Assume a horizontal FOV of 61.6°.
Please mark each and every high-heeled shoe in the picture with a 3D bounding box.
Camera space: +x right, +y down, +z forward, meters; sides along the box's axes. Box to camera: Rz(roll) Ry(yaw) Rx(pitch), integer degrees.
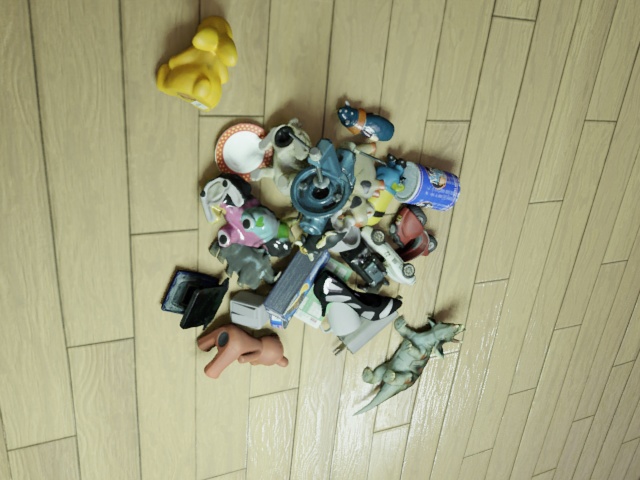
[{"bbox_3d":[0.099,0.124,1.322,0.249,0.086,0.145,-6,125,-20],"label":"high-heeled shoe"}]

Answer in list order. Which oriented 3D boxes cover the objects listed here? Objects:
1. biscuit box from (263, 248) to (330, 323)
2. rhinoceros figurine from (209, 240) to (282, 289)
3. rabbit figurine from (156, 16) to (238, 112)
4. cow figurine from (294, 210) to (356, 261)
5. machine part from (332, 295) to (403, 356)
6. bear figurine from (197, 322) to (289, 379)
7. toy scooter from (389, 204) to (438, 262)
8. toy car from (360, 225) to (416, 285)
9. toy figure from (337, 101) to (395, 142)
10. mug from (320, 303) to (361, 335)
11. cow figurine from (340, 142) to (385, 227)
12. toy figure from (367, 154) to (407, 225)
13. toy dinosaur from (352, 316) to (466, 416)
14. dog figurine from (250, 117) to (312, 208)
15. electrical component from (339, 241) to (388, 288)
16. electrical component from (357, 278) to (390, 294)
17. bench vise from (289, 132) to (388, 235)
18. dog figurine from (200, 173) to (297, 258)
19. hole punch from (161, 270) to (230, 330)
[{"bbox_3d":[-0.052,0.093,1.273,0.202,0.063,0.059,-56,157,-21],"label":"biscuit box"},{"bbox_3d":[-0.168,0.049,1.243,0.112,0.073,0.190,-49,124,-12],"label":"rhinoceros figurine"},{"bbox_3d":[-0.217,-0.343,0.999,0.122,0.162,0.173,25,82,-21],"label":"rabbit figurine"},{"bbox_3d":[-0.002,-0.002,1.198,0.068,0.167,0.098,42,47,-12],"label":"cow figurine"},{"bbox_3d":[0.129,0.231,1.472,0.243,0.079,0.079,-41,125,-6],"label":"machine part"},{"bbox_3d":[-0.181,0.272,1.311,0.132,0.120,0.195,-41,140,15],"label":"bear figurine"},{"bbox_3d":[0.232,-0.001,1.420,0.135,0.075,0.183,-38,129,-5],"label":"toy scooter"},{"bbox_3d":[0.169,0.041,1.367,0.056,0.073,0.201,-44,98,-13],"label":"toy car"},{"bbox_3d":[0.101,-0.267,1.235,0.154,0.064,0.057,13,135,-29],"label":"toy figure"},{"bbox_3d":[0.042,0.189,1.412,0.109,0.081,0.107,-22,107,-11],"label":"mug"},{"bbox_3d":[0.079,-0.124,1.233,0.127,0.085,0.195,-6,75,-9],"label":"cow figurine"},{"bbox_3d":[0.150,-0.118,1.318,0.089,0.082,0.180,33,93,-34],"label":"toy figure"},{"bbox_3d":[0.259,0.366,1.585,0.192,0.131,0.404,27,105,-33],"label":"toy dinosaur"},{"bbox_3d":[-0.045,-0.160,1.191,0.172,0.121,0.190,-60,151,4],"label":"dog figurine"},{"bbox_3d":[0.106,0.054,1.343,0.058,0.134,0.114,-45,123,-3],"label":"electrical component"},{"bbox_3d":[0.147,0.121,1.463,0.094,0.021,0.063,21,102,-34],"label":"electrical component"},{"bbox_3d":[0.018,-0.131,1.064,0.223,0.129,0.240,-53,160,-13],"label":"bench vise"},{"bbox_3d":[-0.140,-0.050,1.179,0.108,0.191,0.219,-35,163,23],"label":"dog figurine"},{"bbox_3d":[-0.285,0.132,1.219,0.115,0.092,0.142,7,110,-61],"label":"hole punch"}]
